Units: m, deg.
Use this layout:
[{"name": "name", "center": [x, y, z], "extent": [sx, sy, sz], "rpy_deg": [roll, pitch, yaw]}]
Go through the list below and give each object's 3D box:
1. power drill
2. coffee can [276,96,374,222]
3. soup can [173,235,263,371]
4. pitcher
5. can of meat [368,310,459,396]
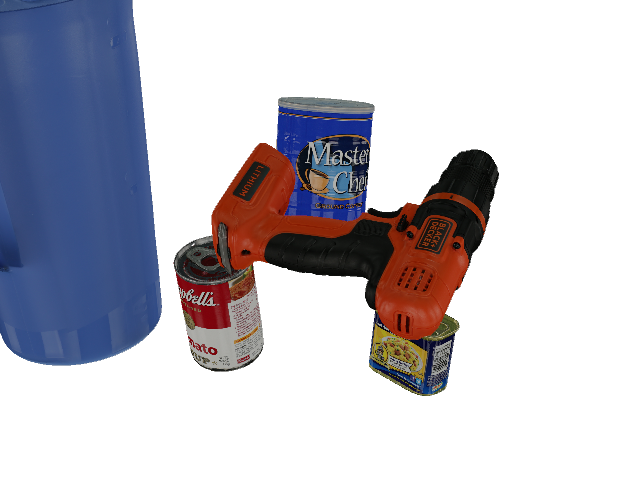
[{"name": "power drill", "center": [0.028, -0.019, 0.793], "extent": [0.188, 0.057, 0.184], "rpy_deg": [12, 44, 19]}, {"name": "coffee can", "center": [0.001, -0.079, 1.144], "extent": [0.103, 0.140, 0.103], "rpy_deg": [4, 12, -1]}, {"name": "soup can", "center": [-0.088, 0.056, 0.935], "extent": [0.068, 0.102, 0.068], "rpy_deg": [-3, 35, 2]}, {"name": "pitcher", "center": [-0.174, -0.043, 0.661], "extent": [0.149, 0.243, 0.145], "rpy_deg": [-10, 27, -11]}, {"name": "can of meat", "center": [0.105, 0.121, 1.230], "extent": [0.102, 0.084, 0.057], "rpy_deg": [27, 33, 37]}]
